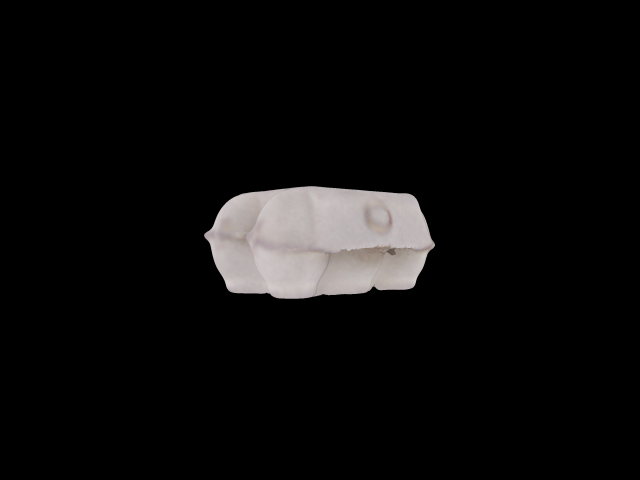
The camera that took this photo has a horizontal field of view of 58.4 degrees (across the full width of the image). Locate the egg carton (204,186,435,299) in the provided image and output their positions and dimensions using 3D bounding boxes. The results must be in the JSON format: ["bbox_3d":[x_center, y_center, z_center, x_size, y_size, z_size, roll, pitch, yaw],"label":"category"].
[{"bbox_3d":[0.004,0.001,0.400,0.151,0.069,0.107,0,0,-43],"label":"egg carton"}]
